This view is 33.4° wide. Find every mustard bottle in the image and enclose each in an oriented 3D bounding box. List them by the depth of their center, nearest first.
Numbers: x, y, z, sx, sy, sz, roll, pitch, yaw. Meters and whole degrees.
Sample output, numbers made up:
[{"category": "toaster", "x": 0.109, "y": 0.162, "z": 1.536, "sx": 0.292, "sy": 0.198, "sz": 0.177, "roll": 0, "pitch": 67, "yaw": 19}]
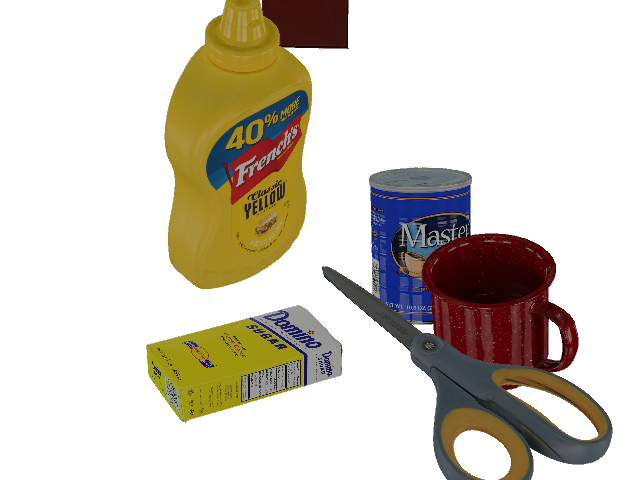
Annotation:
[{"category": "mustard bottle", "x": -0.047, "y": -0.061, "z": 0.632, "sx": 0.096, "sy": 0.192, "sz": 0.058, "roll": -31, "pitch": 56, "yaw": -30}]

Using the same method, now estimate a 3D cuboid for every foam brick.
[{"category": "foam brick", "x": -0.014, "y": -0.203, "z": 0.974, "sx": 0.078, "sy": 0.051, "sz": 0.053, "roll": 0, "pitch": 17, "yaw": -4}]

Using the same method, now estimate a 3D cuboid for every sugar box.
[{"category": "sugar box", "x": -0.076, "y": 0.120, "z": 1.073, "sx": 0.176, "sy": 0.048, "sz": 0.093, "roll": -16, "pitch": 32, "yaw": -24}]

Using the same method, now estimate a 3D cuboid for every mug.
[{"category": "mug", "x": 0.131, "y": 0.056, "z": 0.756, "sx": 0.117, "sy": 0.081, "sz": 0.093, "roll": 20, "pitch": 41, "yaw": 38}]

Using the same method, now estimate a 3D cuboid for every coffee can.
[{"category": "coffee can", "x": 0.102, "y": 0.003, "z": 1.084, "sx": 0.103, "sy": 0.140, "sz": 0.103, "roll": -2, "pitch": 13, "yaw": 0}]

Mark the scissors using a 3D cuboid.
[{"category": "scissors", "x": 0.053, "y": 0.074, "z": 0.565, "sx": 0.202, "sy": 0.016, "sz": 0.096, "roll": 23, "pitch": 45, "yaw": 32}]
